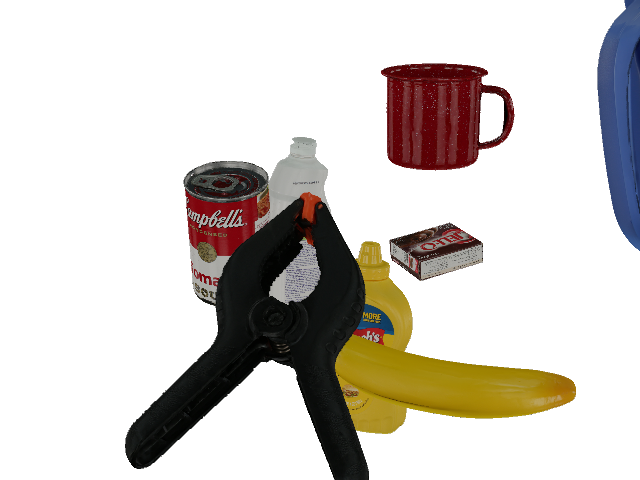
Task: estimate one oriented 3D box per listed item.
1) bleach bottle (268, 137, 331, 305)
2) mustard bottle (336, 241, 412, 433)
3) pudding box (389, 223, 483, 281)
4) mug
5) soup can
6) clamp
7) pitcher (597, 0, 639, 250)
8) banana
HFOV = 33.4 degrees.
[{"bbox_3d":[-0.023,-0.004,1.326,0.102,0.251,0.068,-8,22,-32],"label":"bleach bottle"},{"bbox_3d":[0.045,0.095,1.086,0.096,0.192,0.058,11,15,27],"label":"mustard bottle"},{"bbox_3d":[0.173,0.016,1.600,0.113,0.039,0.090,-18,26,-20],"label":"pudding box"},{"bbox_3d":[0.111,-0.109,0.940,0.117,0.081,0.093,3,17,11],"label":"mug"},{"bbox_3d":[-0.075,-0.005,0.872,0.068,0.102,0.068,0,30,0],"label":"soup can"},{"bbox_3d":[-0.013,0.055,0.545,0.120,0.171,0.039,19,-27,11],"label":"clamp"},{"bbox_3d":[0.238,-0.042,0.609,0.149,0.243,0.145,-3,22,15],"label":"pitcher"},{"bbox_3d":[0.075,0.092,0.751,0.198,0.037,0.069,13,36,32],"label":"banana"}]
